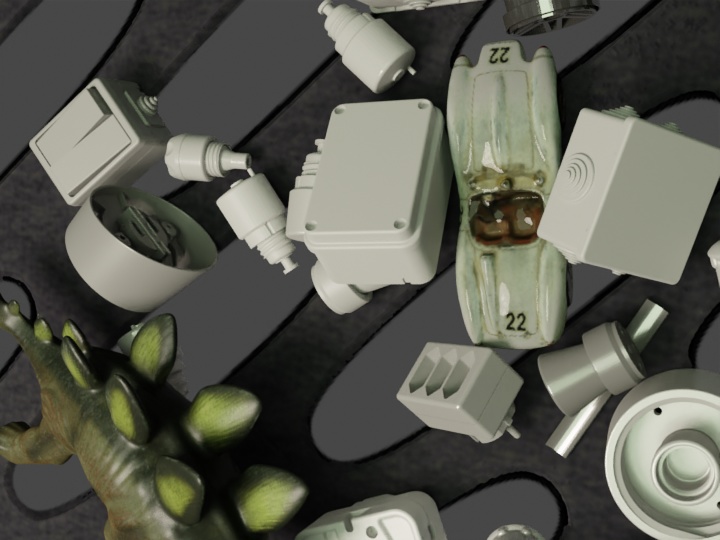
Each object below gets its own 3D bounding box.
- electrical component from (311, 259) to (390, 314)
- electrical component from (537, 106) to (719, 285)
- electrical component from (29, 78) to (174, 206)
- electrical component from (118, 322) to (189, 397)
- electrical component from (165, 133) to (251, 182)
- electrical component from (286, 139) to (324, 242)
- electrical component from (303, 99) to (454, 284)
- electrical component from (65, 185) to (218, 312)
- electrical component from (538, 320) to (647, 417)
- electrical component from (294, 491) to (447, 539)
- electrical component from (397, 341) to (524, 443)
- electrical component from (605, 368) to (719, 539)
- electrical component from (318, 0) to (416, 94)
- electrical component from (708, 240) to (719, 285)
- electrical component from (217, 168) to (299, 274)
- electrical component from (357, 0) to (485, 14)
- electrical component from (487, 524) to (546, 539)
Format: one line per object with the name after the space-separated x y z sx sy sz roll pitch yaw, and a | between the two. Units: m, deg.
0.000 0.000 0.749 0.055 0.045 0.045 -33 83 20 | electrical component
0.164 -0.046 0.657 0.048 0.100 0.099 32 107 54 | electrical component
-0.190 -0.099 0.804 0.096 0.061 0.061 -38 81 19 | electrical component
-0.152 0.073 0.815 0.040 0.040 0.078 -31 84 20 | electrical component
-0.110 -0.082 0.790 0.061 0.035 0.035 6 97 18 | electrical component
-0.030 -0.053 0.759 0.040 0.040 0.078 3 83 20 | electrical component
0.014 -0.052 0.704 0.078 0.057 0.113 0 58 21 | electrical component
-0.160 -0.019 0.781 0.064 0.099 0.099 -42 80 25 | electrical component
0.149 0.063 0.688 0.055 0.045 0.045 -30 84 20 | electrical component
0.010 0.192 0.754 0.095 0.059 0.053 -18 88 21 | electrical component
0.078 0.090 0.719 0.066 0.077 0.047 1 53 55 | electrical component
0.206 0.120 0.673 0.108 0.060 0.108 2 95 21 | electrical component
0.002 -0.156 0.737 0.078 0.040 0.040 45 108 11 | electrical component
0.243 0.008 0.660 0.048 0.048 0.062 -12 97 21 | electrical component
-0.070 -0.033 0.775 0.040 0.040 0.078 -32 92 20 | electrical component
0.039 -0.222 0.713 0.100 0.048 0.099 -2 94 21 | electrical component
0.103 0.201 0.717 0.048 0.062 0.048 2 99 14 | electrical component
